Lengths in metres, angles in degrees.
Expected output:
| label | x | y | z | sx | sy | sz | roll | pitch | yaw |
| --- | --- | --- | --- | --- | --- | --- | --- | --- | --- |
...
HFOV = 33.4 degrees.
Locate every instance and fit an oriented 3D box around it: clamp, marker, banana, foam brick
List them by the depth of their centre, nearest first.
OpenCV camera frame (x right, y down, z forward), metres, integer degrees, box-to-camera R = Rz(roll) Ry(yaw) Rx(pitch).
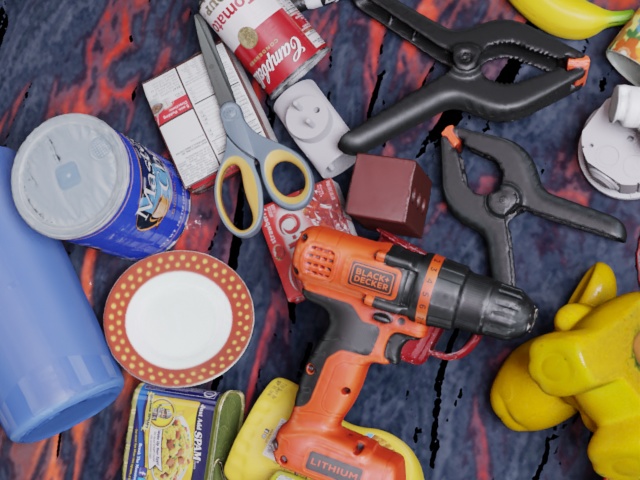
| label | x | y | z | sx | sy | sz | roll | pitch | yaw |
| --- | --- | --- | --- | --- | --- | --- | --- | --- | --- |
| clamp | 0.149 | -0.019 | 0.875 | 0.120 | 0.039 | 0.172 | -45 | 67 | -1 |
| foam brick | 0.058 | -0.036 | 0.881 | 0.051 | 0.078 | 0.053 | 10 | 84 | 17 |
| clamp | 0.116 | -0.152 | 0.896 | 0.210 | 0.036 | 0.164 | -4 | 66 | 5 |
| banana | 0.177 | -0.235 | 0.905 | 0.069 | 0.037 | 0.198 | -34 | 75 | -13 |
| marker | 0.018 | -0.223 | 0.951 | 0.121 | 0.020 | 0.020 | -15 | 78 | 13 |

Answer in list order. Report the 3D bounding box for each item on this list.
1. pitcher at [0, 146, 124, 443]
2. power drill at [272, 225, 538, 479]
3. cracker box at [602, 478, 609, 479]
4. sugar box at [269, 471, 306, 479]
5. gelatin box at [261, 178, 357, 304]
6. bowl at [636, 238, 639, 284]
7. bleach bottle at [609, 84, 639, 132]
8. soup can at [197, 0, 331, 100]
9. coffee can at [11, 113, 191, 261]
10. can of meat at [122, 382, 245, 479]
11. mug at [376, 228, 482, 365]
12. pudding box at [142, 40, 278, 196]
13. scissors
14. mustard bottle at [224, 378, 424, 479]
| label | x | y | z | sx | sy | sz | roll | pitch | yaw |
| --- | --- | --- | --- | --- | --- | --- | --- | --- | --- |
| pitcher | -0.280 | 0.054 | 0.932 | 0.149 | 0.144 | 0.243 | -37 | 76 | 29 |
| power drill | 0.051 | 0.096 | 0.795 | 0.184 | 0.057 | 0.188 | 17 | 99 | 15 |
| cracker box | 0.284 | 0.257 | 0.779 | 0.214 | 0.072 | 0.164 | 40 | 91 | 18 |
| sugar box | -0.018 | 0.277 | 0.836 | 0.093 | 0.048 | 0.176 | 20 | 110 | 17 |
| gelatin box | -0.006 | 0.001 | 0.917 | 0.073 | 0.030 | 0.089 | -23 | 76 | 11 |
| bowl | 0.326 | 0.014 | 0.814 | 0.162 | 0.055 | 0.162 | -2 | 81 | 14 |
| bleach bottle | 0.343 | -0.093 | 0.789 | 0.251 | 0.068 | 0.102 | 7 | 85 | 1 |
| soup can | -0.049 | -0.182 | 0.922 | 0.068 | 0.068 | 0.102 | -40 | 93 | 6 |
| coffee can | -0.183 | -0.041 | 0.914 | 0.103 | 0.140 | 0.103 | -2 | 81 | 14 |
| can of meat | -0.117 | 0.173 | 0.907 | 0.084 | 0.057 | 0.102 | 6 | 83 | 17 |
| mug | 0.077 | 0.053 | 0.857 | 0.117 | 0.093 | 0.081 | 30 | 95 | 19 |
| pudding box | -0.098 | -0.109 | 0.955 | 0.090 | 0.039 | 0.113 | -26 | 78 | 7 |
| scissors | -0.056 | -0.103 | 0.916 | 0.096 | 0.016 | 0.202 | -5 | 83 | 9 |
| mustard bottle | 0.025 | 0.195 | 0.864 | 0.192 | 0.058 | 0.096 | 25 | 76 | 17 |
